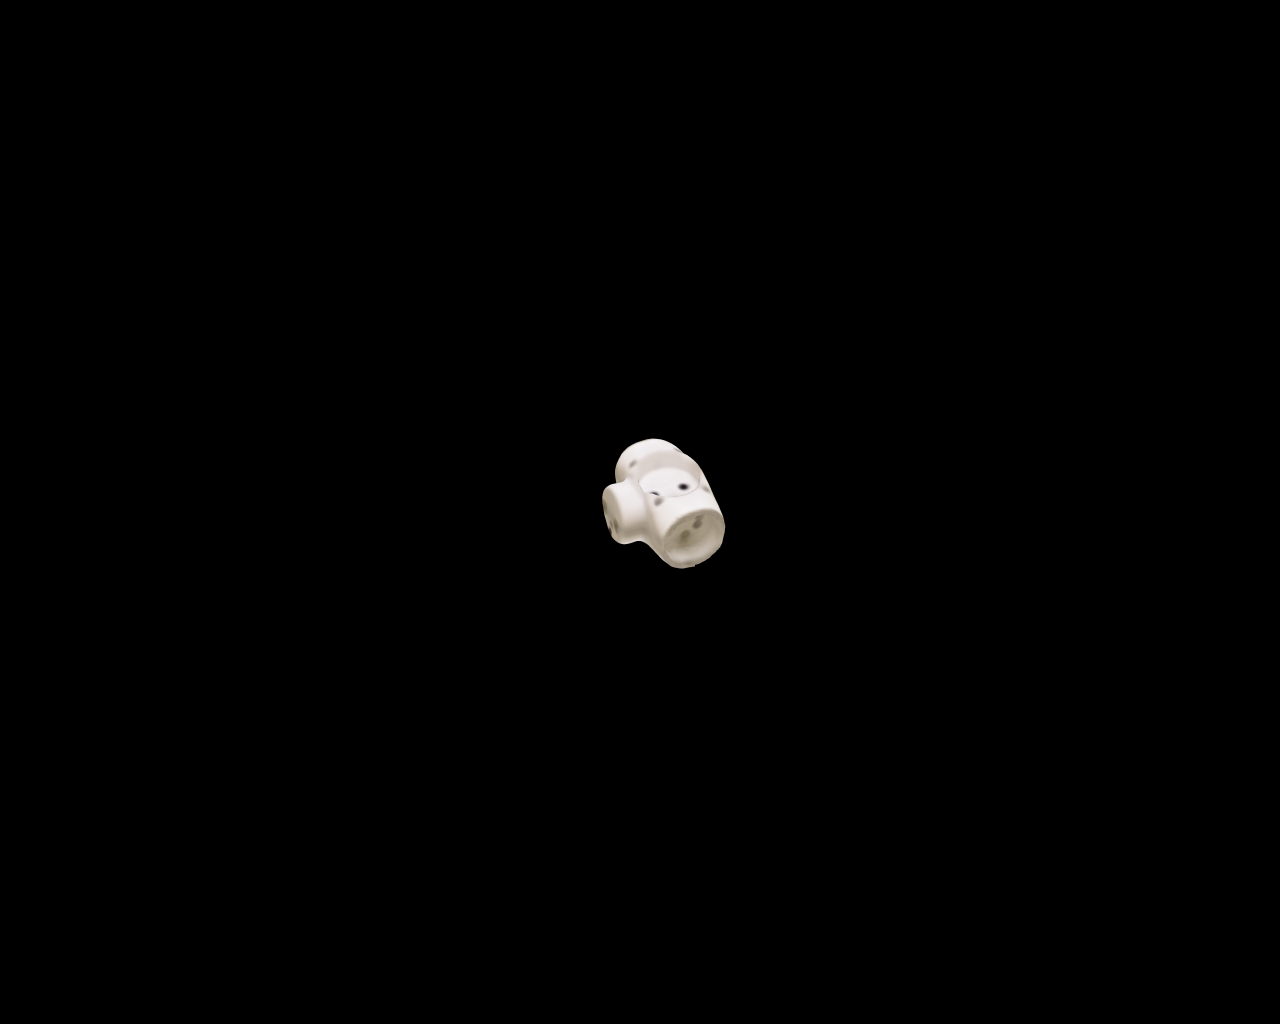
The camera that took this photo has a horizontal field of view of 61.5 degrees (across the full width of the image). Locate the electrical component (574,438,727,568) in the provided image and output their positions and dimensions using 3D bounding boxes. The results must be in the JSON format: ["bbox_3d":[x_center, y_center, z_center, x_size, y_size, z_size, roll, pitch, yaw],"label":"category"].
[{"bbox_3d":[0.001,-0.003,0.650,0.079,0.044,0.077,-14,42,-16],"label":"electrical component"}]
